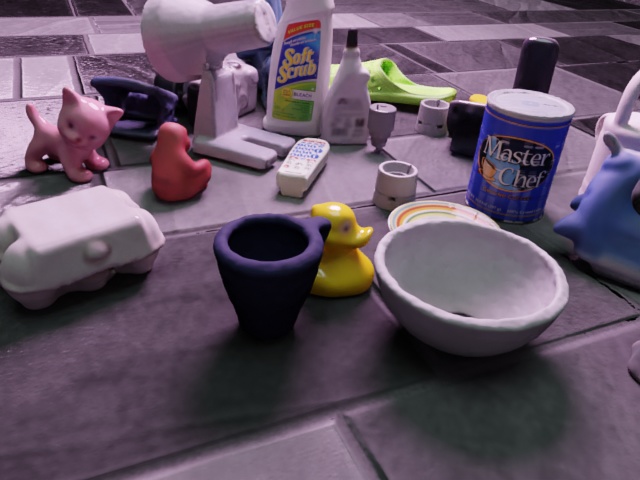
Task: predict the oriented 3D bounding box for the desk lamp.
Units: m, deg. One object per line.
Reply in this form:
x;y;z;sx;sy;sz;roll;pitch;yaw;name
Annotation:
-0.137;-0.231;0.800;0.202;0.214;0.118;17;34;18;desk lamp

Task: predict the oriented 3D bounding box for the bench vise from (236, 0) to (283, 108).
-0.072;-0.353;0.998;0.122;0.220;0.206;-23;41;-36;bench vise

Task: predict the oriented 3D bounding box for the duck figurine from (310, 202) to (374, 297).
0.005;0.002;0.567;0.104;0.086;0.077;10;32;9;duck figurine

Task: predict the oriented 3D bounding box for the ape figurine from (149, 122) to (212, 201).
-0.176;-0.099;0.699;0.077;0.092;0.076;20;35;23;ape figurine

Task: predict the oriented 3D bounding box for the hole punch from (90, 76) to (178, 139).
-0.278;-0.212;0.866;0.108;0.091;0.101;9;32;7;hole punch

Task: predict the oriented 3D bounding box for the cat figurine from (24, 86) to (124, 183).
-0.314;-0.141;0.723;0.127;0.118;0.067;12;33;11;cat figurine

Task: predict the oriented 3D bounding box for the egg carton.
-0.232;0.004;0.548;0.151;0.069;0.107;-23;41;-36;egg carton

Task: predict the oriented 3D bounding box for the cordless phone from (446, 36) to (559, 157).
0.271;-0.216;0.856;0.147;0.185;0.094;14;33;14;cordless phone

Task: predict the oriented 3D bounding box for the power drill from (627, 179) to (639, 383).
0.324;0.045;0.424;0.076;0.208;0.229;-10;35;-22;power drill

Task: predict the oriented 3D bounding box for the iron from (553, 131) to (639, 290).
0.393;-0.018;0.597;0.257;0.141;0.119;22;36;26;iron

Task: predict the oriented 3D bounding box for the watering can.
0.411;-0.124;0.720;0.101;0.194;0.172;-16;37;-29;watering can

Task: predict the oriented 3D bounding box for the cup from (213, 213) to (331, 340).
-0.036;0.032;0.505;0.091;0.095;0.118;29;39;34;cup

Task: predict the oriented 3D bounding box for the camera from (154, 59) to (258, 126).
-0.193;-0.260;0.946;0.136;0.101;0.143;20;35;23;camera

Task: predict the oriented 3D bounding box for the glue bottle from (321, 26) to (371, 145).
0.044;-0.229;0.859;0.078;0.173;0.037;0;32;-8;glue bottle

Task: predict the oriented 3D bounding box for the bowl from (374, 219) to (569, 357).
0.128;0.051;0.514;0.167;0.075;0.167;3;32;-2;bowl
